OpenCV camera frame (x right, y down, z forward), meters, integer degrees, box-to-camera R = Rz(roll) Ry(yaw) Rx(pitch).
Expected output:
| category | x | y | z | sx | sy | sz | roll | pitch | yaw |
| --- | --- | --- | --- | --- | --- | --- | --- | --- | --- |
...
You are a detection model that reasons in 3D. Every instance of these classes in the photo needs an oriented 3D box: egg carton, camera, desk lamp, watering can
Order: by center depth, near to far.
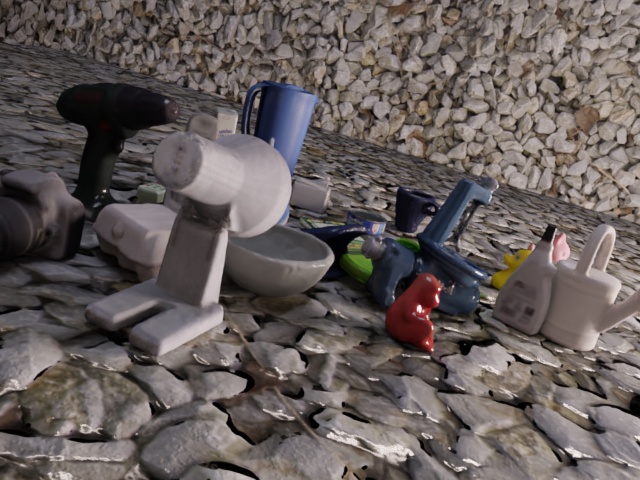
| category | x | y | z | sx | sy | sz | roll | pitch | yaw |
| --- | --- | --- | --- | --- | --- | --- | --- | --- | --- |
| desk lamp | -0.129 | -0.013 | 0.622 | 0.117 | 0.213 | 0.204 | 21 | 17 | 16 |
| camera | -0.366 | -0.032 | 0.659 | 0.143 | 0.101 | 0.137 | 17 | 17 | 4 |
| egg carton | -0.221 | 0.001 | 0.744 | 0.149 | 0.069 | 0.107 | 28 | 20 | 35 |
| watering can | 0.425 | 0.070 | 0.902 | 0.172 | 0.194 | 0.101 | 22 | 18 | 20 |

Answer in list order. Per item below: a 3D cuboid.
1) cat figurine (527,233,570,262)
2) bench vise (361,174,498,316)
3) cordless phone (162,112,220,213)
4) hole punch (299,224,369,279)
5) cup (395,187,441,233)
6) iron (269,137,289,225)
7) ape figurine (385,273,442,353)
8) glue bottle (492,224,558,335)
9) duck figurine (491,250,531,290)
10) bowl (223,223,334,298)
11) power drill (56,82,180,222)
| category | x | y | z | sx | sy | sz | roll | pitch | yaw |
| --- | --- | --- | --- | --- | --- | --- | --- | --- | --- |
| cat figurine | 0.466 | 0.035 | 1.189 | 0.128 | 0.118 | 0.067 | 5 | 20 | -32 |
| bench vise | 0.172 | 0.007 | 0.827 | 0.208 | 0.220 | 0.121 | 2 | 22 | -40 |
| cordless phone | -0.166 | -0.101 | 0.921 | 0.148 | 0.185 | 0.094 | 12 | 17 | -12 |
| hole punch | 0.008 | 0.003 | 0.912 | 0.100 | 0.091 | 0.109 | 27 | 20 | 33 |
| cup | 0.218 | -0.059 | 1.303 | 0.092 | 0.095 | 0.117 | -1 | 24 | -45 |
| iron | -0.100 | -0.107 | 1.080 | 0.119 | 0.141 | 0.258 | 12 | 17 | -13 |
| ape figurine | 0.130 | 0.088 | 0.748 | 0.076 | 0.092 | 0.078 | 23 | 18 | 22 |
| glue bottle | 0.334 | 0.057 | 0.895 | 0.077 | 0.173 | 0.037 | 28 | 21 | 36 |
| duck figurine | 0.385 | 0.062 | 1.081 | 0.104 | 0.086 | 0.078 | 22 | 18 | 20 |
| bowl | -0.069 | 0.032 | 0.776 | 0.167 | 0.075 | 0.167 | 15 | 17 | -4 |
| power drill | -0.310 | -0.135 | 0.857 | 0.228 | 0.208 | 0.076 | 24 | 18 | 26 |
